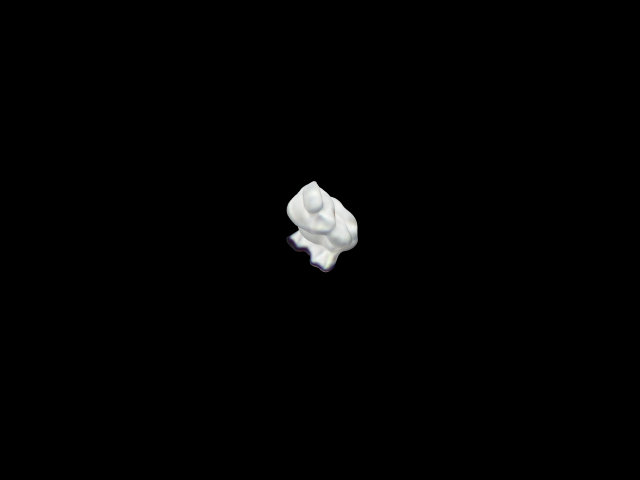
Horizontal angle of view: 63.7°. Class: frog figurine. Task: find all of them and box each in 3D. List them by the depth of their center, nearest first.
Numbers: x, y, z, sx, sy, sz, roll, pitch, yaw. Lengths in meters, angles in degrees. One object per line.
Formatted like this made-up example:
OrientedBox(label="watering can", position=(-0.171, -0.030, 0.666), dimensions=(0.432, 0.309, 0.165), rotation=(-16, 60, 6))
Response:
OrientedBox(label="frog figurine", position=(0.003, -0.043, 0.850), dimensions=(0.123, 0.155, 0.140), rotation=(-14, 45, -14))
